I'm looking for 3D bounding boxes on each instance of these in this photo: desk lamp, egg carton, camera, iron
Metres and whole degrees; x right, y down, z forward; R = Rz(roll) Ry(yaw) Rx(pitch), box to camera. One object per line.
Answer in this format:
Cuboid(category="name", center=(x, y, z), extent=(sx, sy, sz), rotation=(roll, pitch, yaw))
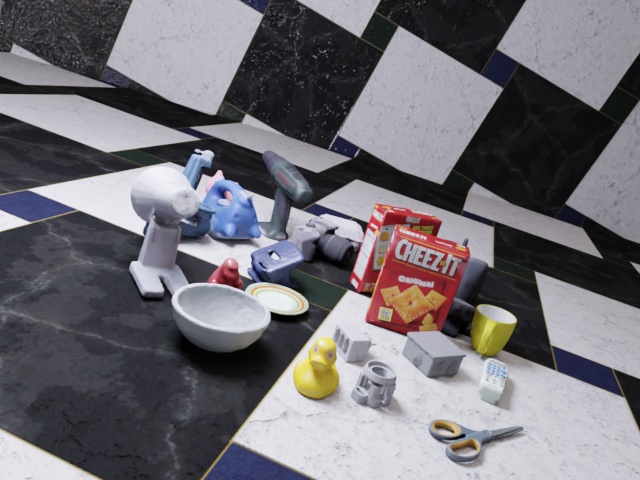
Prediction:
Cuboid(category="desk lamp", center=(-0.297, -0.023, 1.117), extent=(0.118, 0.213, 0.202), rotation=(4, 22, -34))
Cuboid(category="egg carton", center=(0.055, -0.021, 1.663), extent=(0.150, 0.069, 0.107), rotation=(14, 18, -8))
Cuboid(category="camera", center=(0.014, 0.005, 1.496), extent=(0.136, 0.101, 0.144), rotation=(27, 20, 27))
Cuboid(category="iron", center=(-0.245, -0.095, 1.492), extent=(0.119, 0.141, 0.257), rotation=(2, 23, -39))

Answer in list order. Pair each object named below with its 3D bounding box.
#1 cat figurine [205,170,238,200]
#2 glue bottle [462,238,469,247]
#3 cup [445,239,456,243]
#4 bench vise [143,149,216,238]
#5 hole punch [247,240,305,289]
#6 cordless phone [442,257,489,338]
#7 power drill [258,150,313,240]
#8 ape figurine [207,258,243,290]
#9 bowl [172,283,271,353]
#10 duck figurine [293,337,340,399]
Cuboid(category="cat figurine", center=(-0.279, -0.138, 1.625), extent=(0.067, 0.118, 0.128), rotation=(28, 21, 31))
Cuboid(category="glue bottle", center=(0.350, 0.075, 1.479), extent=(0.037, 0.173, 0.078), rotation=(26, 20, 27))
Cuboid(category="cup", center=(0.359, 0.051, 1.682), extent=(0.117, 0.095, 0.092), rotation=(22, 19, 16))
Cuboid(category="bench vise", center=(-0.306, -0.095, 1.311), extent=(0.121, 0.220, 0.208), rotation=(20, 18, 9))
Cuboid(category="hole punch", center=(-0.098, 0.053, 1.271), extent=(0.101, 0.091, 0.108), rotation=(4, 22, -35))
Cuboid(category="cordless phone", center=(0.295, 0.111, 1.304), extent=(0.147, 0.185, 0.094), rotation=(20, 18, 11))
Cuboid(category="power drill", center=(-0.112, -0.116, 1.566), extent=(0.076, 0.208, 0.228), rotation=(0, 25, -42))
Cuboid(category="ape figurine", center=(-0.183, 0.079, 1.116), extent=(0.078, 0.092, 0.075), rotation=(2, 23, -38))
Cuboid(category="bowl", center=(-0.172, 0.142, 0.969), extent=(0.167, 0.075, 0.167), rotation=(15, 18, -5))
Cuboid(category="duck figurine", center=(0.002, 0.198, 0.941), extent=(0.077, 0.086, 0.105), rotation=(20, 18, 8))
